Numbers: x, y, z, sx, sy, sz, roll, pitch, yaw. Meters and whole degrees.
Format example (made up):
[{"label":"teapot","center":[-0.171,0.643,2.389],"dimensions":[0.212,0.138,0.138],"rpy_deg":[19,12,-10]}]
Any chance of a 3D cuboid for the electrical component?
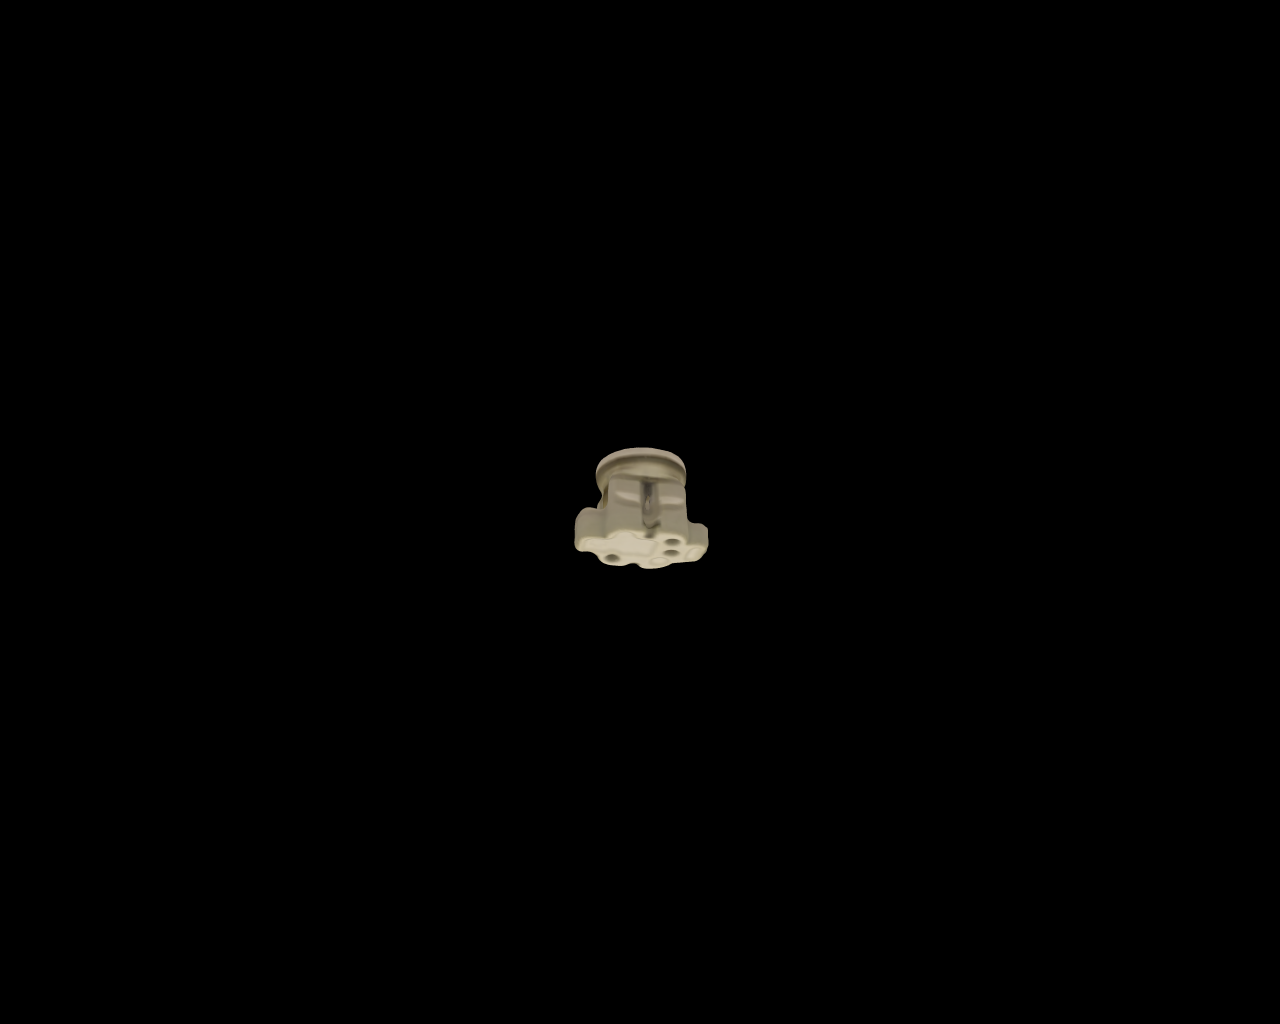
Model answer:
[{"label":"electrical component","center":[0.001,-0.003,0.650],"dimensions":[0.078,0.057,0.058],"rpy_deg":[6,-28,-12]}]
